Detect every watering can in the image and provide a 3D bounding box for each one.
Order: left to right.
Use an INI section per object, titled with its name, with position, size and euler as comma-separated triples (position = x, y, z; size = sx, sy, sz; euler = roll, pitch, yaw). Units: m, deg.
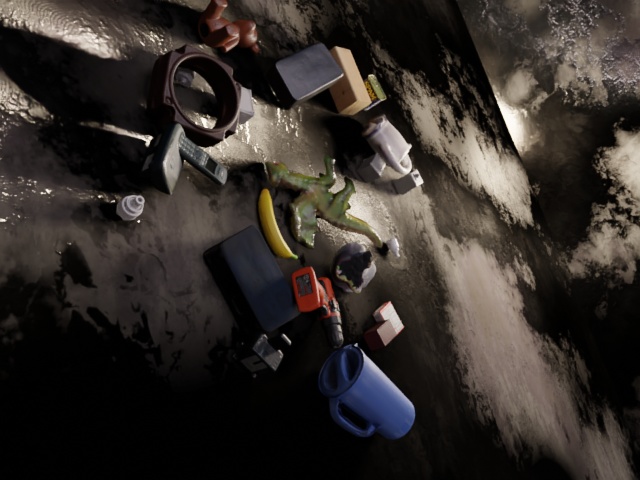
[watering can]
position = 0.250, -0.348, 1.834
size = 0.223, 0.103, 0.354
euler = 49, 25, -12

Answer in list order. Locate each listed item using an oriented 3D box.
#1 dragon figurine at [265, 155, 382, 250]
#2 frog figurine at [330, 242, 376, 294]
[dragon figurine]
position = 0.004, -0.071, 1.411
size = 0.407, 0.121, 0.247
euler = 51, 56, -11
[frog figurine]
position = 0.092, 0.073, 1.409
size = 0.159, 0.122, 0.137
euler = -15, 104, -84
